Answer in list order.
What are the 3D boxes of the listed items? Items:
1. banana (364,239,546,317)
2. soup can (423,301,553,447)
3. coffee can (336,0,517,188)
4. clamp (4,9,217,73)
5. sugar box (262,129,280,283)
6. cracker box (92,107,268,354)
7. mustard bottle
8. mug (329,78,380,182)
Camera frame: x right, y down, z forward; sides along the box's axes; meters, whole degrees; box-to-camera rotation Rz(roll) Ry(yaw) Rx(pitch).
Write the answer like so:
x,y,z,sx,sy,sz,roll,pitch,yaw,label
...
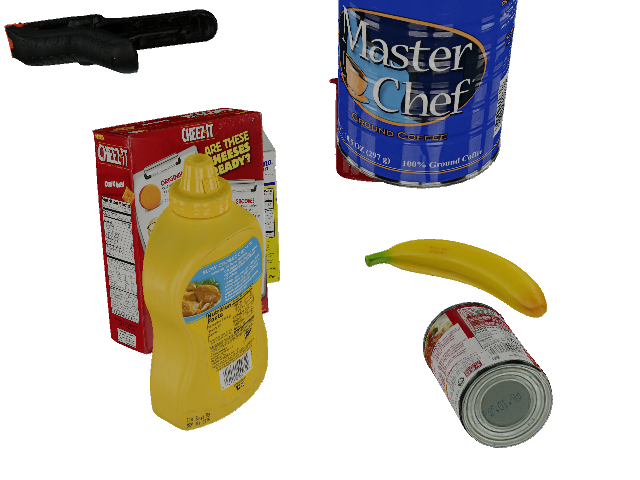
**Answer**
x,y,z,sx,sy,sz,roll,pitch,yaw,label
0.141,0.033,1.029,0.198,0.037,0.069,14,42,37,banana
0.119,0.095,0.768,0.068,0.068,0.102,0,20,-9,soup can
0.060,-0.116,0.617,0.103,0.140,0.103,0,41,0,coffee can
-0.168,-0.159,0.834,0.172,0.039,0.120,12,23,34,clamp
-0.081,-0.043,1.325,0.048,0.176,0.093,-9,25,-11,sugar box
-0.135,-0.014,1.057,0.072,0.214,0.163,13,21,43,cracker box
-0.078,0.030,0.727,0.058,0.192,0.096,24,38,32,mustard bottle
0.065,-0.093,0.890,0.117,0.081,0.093,6,13,24,mug
